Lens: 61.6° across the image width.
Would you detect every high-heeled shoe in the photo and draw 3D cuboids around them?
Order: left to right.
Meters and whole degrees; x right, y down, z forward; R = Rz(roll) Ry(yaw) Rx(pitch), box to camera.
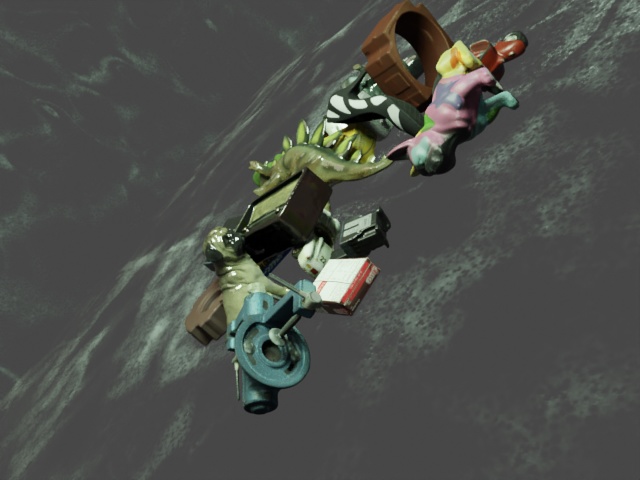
[{"bbox_3d":[0.112,-0.238,1.106,0.086,0.249,0.145,-8,-39,-49],"label":"high-heeled shoe"}]

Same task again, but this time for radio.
[{"bbox_3d":[-0.084,-0.039,1.028,0.230,0.073,0.131,-25,33,53],"label":"radio"}]

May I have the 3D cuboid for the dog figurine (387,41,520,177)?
[{"bbox_3d":[0.211,-0.211,0.930,0.219,0.108,0.192,-41,44,21],"label":"dog figurine"}]

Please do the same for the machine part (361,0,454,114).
[{"bbox_3d":[0.197,-0.389,1.156,0.087,0.201,0.201,-18,35,54],"label":"machine part"}]

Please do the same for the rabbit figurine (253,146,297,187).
[{"bbox_3d":[-0.059,-0.184,1.388,0.170,0.121,0.159,-35,7,37],"label":"rabbit figurine"}]

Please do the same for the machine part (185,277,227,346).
[{"bbox_3d":[-0.224,0.144,1.177,0.179,0.056,0.179,-39,22,19],"label":"machine part"}]

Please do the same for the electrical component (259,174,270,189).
[{"bbox_3d":[-0.107,-0.139,1.326,0.078,0.102,0.045,11,27,25],"label":"electrical component"}]

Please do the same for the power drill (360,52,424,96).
[{"bbox_3d":[0.184,-0.393,1.299,0.232,0.086,0.207,-38,9,29],"label":"power drill"}]

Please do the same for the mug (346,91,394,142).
[{"bbox_3d":[0.118,-0.276,1.213,0.081,0.107,0.109,-60,15,-18],"label":"mug"}]

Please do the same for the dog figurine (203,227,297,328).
[{"bbox_3d":[-0.158,0.088,0.976,0.121,0.190,0.172,-31,28,33],"label":"dog figurine"}]

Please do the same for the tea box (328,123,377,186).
[{"bbox_3d":[0.044,-0.190,1.229,0.170,0.068,0.098,-19,52,47],"label":"tea box"}]

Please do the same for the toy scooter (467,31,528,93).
[{"bbox_3d":[0.302,-0.327,1.036,0.184,0.075,0.135,-8,44,50],"label":"toy scooter"}]

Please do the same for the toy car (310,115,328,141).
[{"bbox_3d":[-0.013,-0.262,1.484,0.202,0.053,0.089,-48,15,53],"label":"toy car"}]

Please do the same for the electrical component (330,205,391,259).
[{"bbox_3d":[0.060,-0.003,0.915,0.119,0.047,0.075,-21,30,26],"label":"electrical component"}]

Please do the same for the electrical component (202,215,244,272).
[{"bbox_3d":[-0.198,0.010,1.182,0.115,0.058,0.134,-15,39,56],"label":"electrical component"}]

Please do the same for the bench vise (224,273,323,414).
[{"bbox_3d":[-0.064,0.129,0.804,0.240,0.129,0.224,-51,22,40],"label":"bench vise"}]

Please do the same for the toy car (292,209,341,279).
[{"bbox_3d":[-0.002,-0.003,1.010,0.056,0.073,0.202,-38,23,28],"label":"toy car"}]

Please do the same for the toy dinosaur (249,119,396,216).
[{"bbox_3d":[-0.011,-0.153,1.139,0.472,0.105,0.198,17,90,47],"label":"toy dinosaur"}]

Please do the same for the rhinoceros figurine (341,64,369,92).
[{"bbox_3d":[0.130,-0.423,1.469,0.190,0.112,0.073,-16,63,30],"label":"rhinoceros figurine"}]
